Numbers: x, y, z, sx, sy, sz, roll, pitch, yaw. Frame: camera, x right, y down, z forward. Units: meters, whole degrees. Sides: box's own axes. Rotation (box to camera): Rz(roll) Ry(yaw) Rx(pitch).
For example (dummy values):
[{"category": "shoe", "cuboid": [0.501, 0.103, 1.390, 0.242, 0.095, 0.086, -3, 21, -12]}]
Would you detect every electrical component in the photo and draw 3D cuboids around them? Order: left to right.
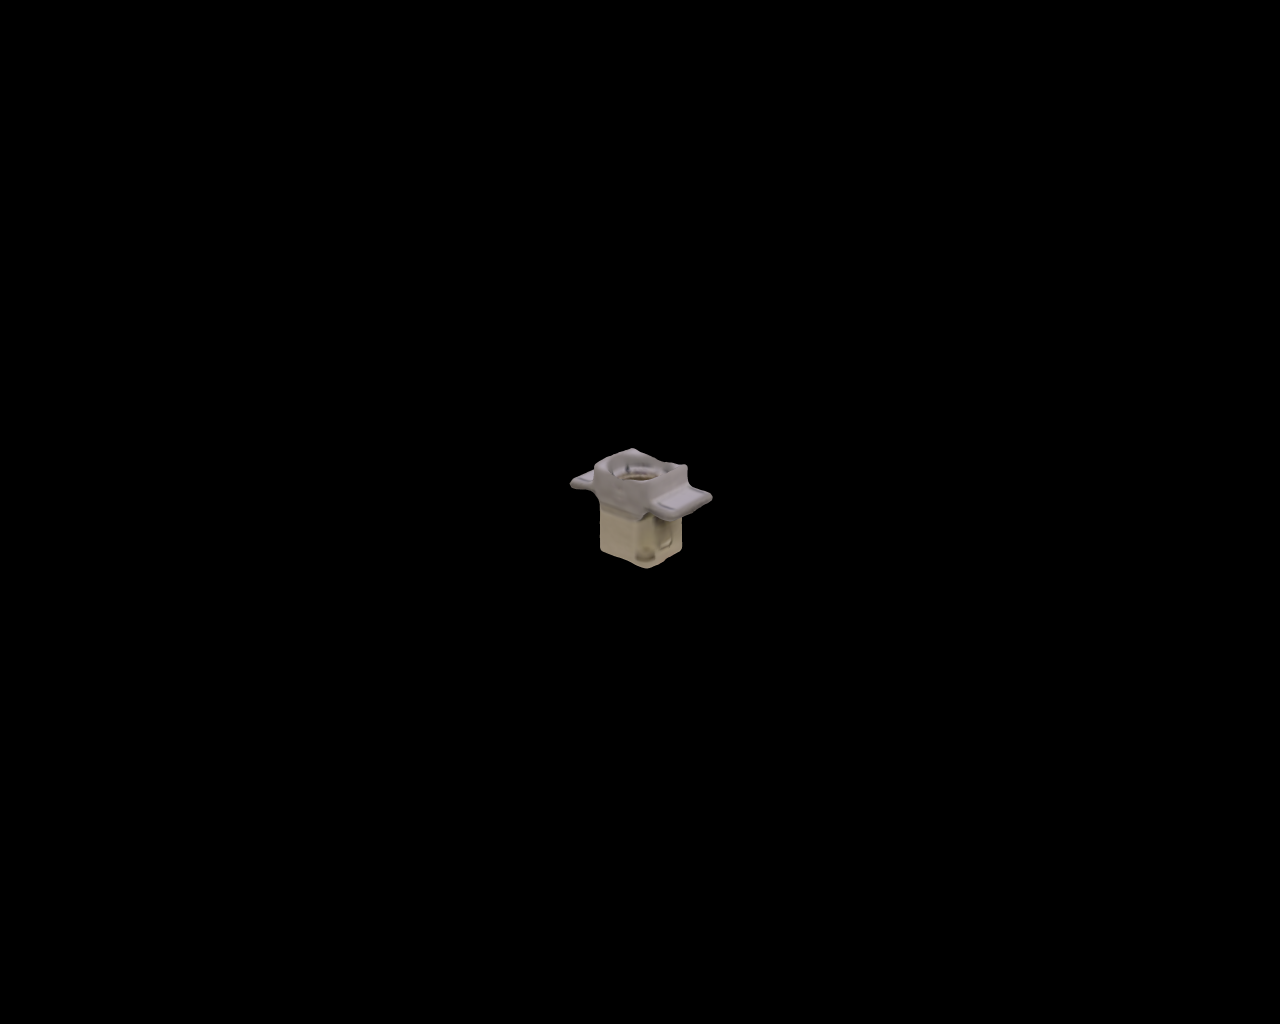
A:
[{"category": "electrical component", "cuboid": [0.001, -0.003, 0.650, 0.081, 0.063, 0.042, 20, 32, 36]}]
